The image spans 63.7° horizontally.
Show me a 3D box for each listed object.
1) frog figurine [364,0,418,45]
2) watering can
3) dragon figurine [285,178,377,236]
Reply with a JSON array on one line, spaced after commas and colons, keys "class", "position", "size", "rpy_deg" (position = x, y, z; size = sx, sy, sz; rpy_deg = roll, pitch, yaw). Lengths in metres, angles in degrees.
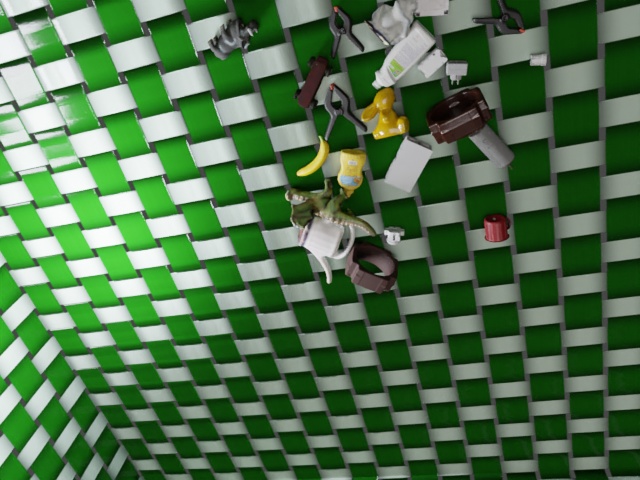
[{"class": "frog figurine", "position": [0.245, -0.717, 1.667], "size": [0.158, 0.122, 0.139], "rpy_deg": [-42, 63, 15]}, {"class": "watering can", "position": [0.012, 0.024, 2.135], "size": [0.224, 0.106, 0.340], "rpy_deg": [21, 121, -1]}, {"class": "dragon figurine", "position": [0.006, -0.099, 1.958], "size": [0.245, 0.417, 0.119], "rpy_deg": [-27, 138, -19]}]
